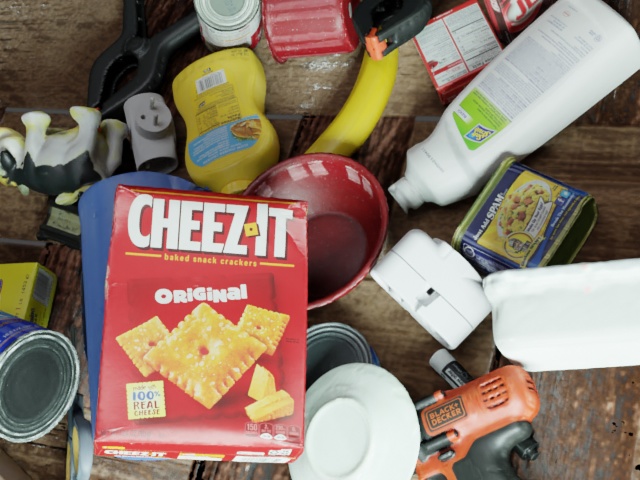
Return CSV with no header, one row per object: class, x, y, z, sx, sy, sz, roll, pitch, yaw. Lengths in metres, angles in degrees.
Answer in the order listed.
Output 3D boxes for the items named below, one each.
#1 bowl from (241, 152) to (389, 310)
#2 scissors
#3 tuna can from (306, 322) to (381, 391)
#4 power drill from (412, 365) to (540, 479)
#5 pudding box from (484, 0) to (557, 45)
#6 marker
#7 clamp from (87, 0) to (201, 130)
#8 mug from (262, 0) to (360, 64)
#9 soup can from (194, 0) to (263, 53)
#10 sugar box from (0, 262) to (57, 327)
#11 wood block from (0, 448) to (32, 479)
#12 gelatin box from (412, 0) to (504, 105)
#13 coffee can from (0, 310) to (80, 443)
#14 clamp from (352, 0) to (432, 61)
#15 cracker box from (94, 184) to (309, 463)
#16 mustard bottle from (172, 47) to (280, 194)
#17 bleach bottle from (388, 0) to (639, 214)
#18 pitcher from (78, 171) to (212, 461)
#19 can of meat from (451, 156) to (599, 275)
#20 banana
bowl,-0.006,0.001,0.981,0.162,0.055,0.162,-10,60,18
scissors,-0.223,0.152,0.986,0.016,0.096,0.202,5,60,-20
tuna can,0.010,0.117,0.926,0.086,0.033,0.086,-10,60,18
power drill,0.104,0.208,0.815,0.185,0.057,0.188,-31,58,22
pudding box,0.206,-0.246,1.000,0.113,0.090,0.039,-41,55,-2
marker,0.135,0.135,0.871,0.020,0.020,0.121,-43,56,-3
clamp,-0.203,-0.216,1.193,0.165,0.036,0.210,27,77,33
mug,-0.003,-0.234,1.094,0.082,0.093,0.117,-2,27,17
soup can,-0.094,-0.233,1.103,0.068,0.102,0.068,0,84,-2
sugar box,-0.362,0.074,1.101,0.176,0.048,0.093,-3,64,21
wood block,-0.298,0.249,0.953,0.206,0.090,0.090,32,79,32
gelatin box,0.136,-0.182,1.034,0.073,0.030,0.089,-25,56,8
coffee can,-0.303,0.113,0.966,0.141,0.102,0.102,15,70,35
clamp,0.072,-0.243,1.068,0.120,0.039,0.171,6,46,37
cracker box,-0.094,0.068,0.867,0.164,0.072,0.213,5,69,-10
mustard bottle,-0.090,-0.099,1.068,0.096,0.058,0.191,-20,57,11
bleach bottle,0.164,-0.117,0.966,0.251,0.068,0.103,-39,48,3
pitcher,-0.159,0.074,0.975,0.145,0.149,0.243,-5,64,-2
can of meat,0.175,-0.009,0.909,0.084,0.057,0.102,28,77,31
banana,0.032,-0.133,1.047,0.070,0.037,0.197,27,77,32
